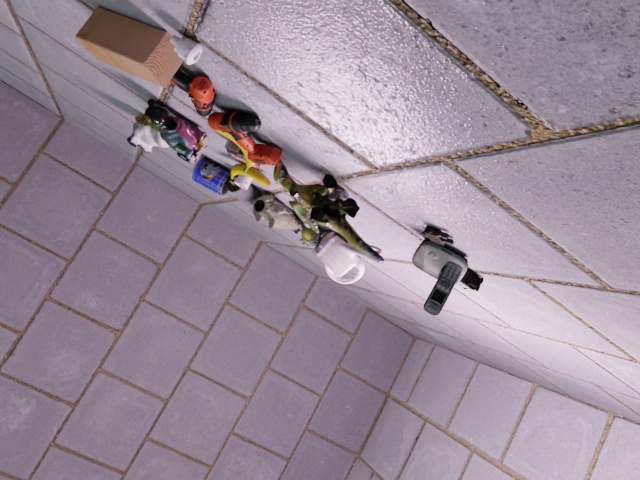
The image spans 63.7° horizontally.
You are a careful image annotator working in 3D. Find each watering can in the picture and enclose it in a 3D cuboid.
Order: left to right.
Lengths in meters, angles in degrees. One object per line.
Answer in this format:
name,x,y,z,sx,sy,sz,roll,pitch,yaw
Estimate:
watering can,0.097,0.055,2.028,0.225,0.106,0.341,45,143,2

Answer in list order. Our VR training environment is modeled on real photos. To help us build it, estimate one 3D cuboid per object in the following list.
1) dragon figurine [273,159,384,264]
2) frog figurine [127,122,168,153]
dragon figurine,0.004,-0.074,1.467,0.409,0.123,0.241,50,165,-4
frog figurine,-0.617,-0.398,1.926,0.158,0.126,0.135,-16,138,21
